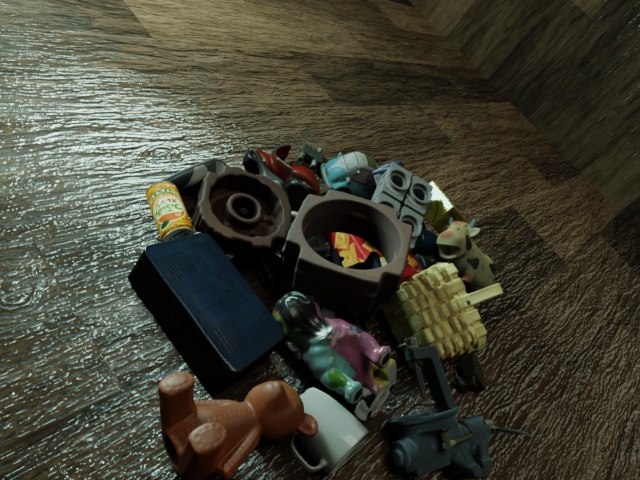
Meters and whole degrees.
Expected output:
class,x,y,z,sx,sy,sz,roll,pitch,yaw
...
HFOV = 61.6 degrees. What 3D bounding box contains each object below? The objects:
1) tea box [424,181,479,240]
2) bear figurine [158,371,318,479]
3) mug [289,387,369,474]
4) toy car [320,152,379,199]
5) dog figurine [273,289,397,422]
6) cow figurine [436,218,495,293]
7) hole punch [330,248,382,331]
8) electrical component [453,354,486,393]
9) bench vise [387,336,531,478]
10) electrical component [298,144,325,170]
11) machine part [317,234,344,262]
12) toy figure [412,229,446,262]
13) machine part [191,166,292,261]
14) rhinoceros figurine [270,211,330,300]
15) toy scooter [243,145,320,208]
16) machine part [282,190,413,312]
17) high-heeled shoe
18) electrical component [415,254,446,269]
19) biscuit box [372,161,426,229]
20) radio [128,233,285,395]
class,x,y,z,sx,sy,sz,roll,pitch,yaw
tea box,0.293,-0.052,1.253,0.169,0.068,0.098,35,20,-46
bear figurine,-0.095,0.221,0.683,0.196,0.131,0.120,-14,45,-32
mug,-0.003,0.275,0.774,0.109,0.080,0.107,-29,62,-36
toy car,0.089,-0.154,1.283,0.161,0.103,0.109,15,44,-28
dog figurine,0.008,0.172,0.863,0.219,0.191,0.108,32,68,31
cow figurine,0.314,0.035,1.150,0.194,0.086,0.127,34,69,-41
hole punch,0.056,0.086,0.989,0.092,0.115,0.142,6,42,-19
electrical component,0.297,0.262,1.080,0.078,0.045,0.102,52,29,-35
bench vise,0.199,0.276,0.891,0.224,0.129,0.240,-7,73,-22
electrical component,-0.022,-0.206,1.305,0.063,0.021,0.094,33,37,-10
machine part,-0.002,-0.003,1.097,0.084,0.039,0.139,1,49,-52
toy figure,0.258,0.015,1.193,0.154,0.064,0.058,18,5,-39
machine part,-0.134,-0.046,0.932,0.179,0.056,0.179,15,50,-19
rhinoceros figurine,-0.044,0.028,1.003,0.112,0.073,0.190,15,44,-14
toy scooter,-0.069,-0.151,1.163,0.184,0.075,0.135,34,34,-2
machine part,0.047,0.015,0.921,0.202,0.087,0.201,18,43,4
high-heeled shoe,-0.174,-0.086,1.027,0.249,0.086,0.145,-23,98,-33
electrical component,0.285,0.066,1.261,0.134,0.058,0.115,17,40,-29
biscuit box,0.188,-0.080,1.252,0.063,0.059,0.202,-37,110,-53
radio,-0.167,0.101,0.809,0.230,0.073,0.131,51,36,12
